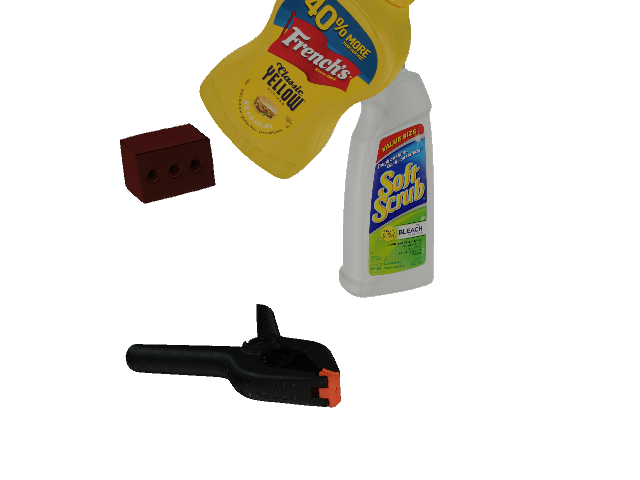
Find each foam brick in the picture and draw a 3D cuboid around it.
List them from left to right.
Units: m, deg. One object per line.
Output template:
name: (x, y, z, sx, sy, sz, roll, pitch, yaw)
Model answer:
foam brick: (-0.151, -0.077, 1.050, 0.078, 0.053, 0.051, -17, 31, -22)

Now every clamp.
clamp: (-0.050, 0.103, 0.962, 0.210, 0.036, 0.164, 11, 22, 41)

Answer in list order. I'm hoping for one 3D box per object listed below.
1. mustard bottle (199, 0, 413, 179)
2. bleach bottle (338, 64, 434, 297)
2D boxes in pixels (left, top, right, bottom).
mustard bottle: (0.005, -0.133, 0.732, 0.192, 0.096, 0.058, -42, 1, 34)
bleach bottle: (0.066, -0.072, 1.096, 0.102, 0.251, 0.068, -10, 22, -16)
